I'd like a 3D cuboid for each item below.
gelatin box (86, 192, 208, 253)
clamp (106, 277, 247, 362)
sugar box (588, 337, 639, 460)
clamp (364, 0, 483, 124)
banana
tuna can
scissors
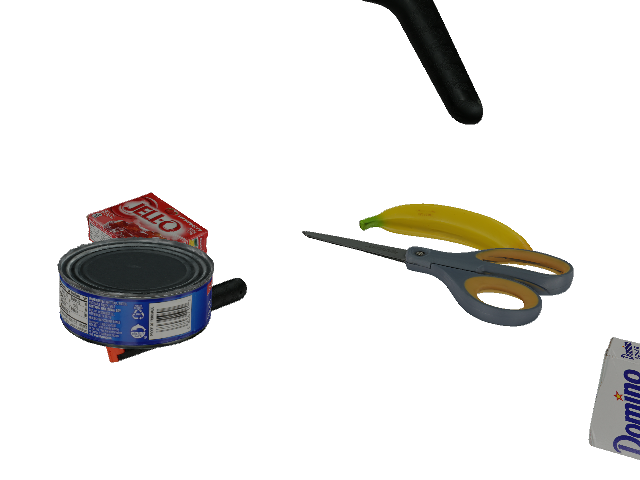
[{"bbox_3d":[-0.158,-0.006,0.972,0.073,0.030,0.089,-23,42,-38],"label":"gelatin box"},{"bbox_3d":[-0.162,0.079,1.165,0.120,0.039,0.171,-6,25,32],"label":"clamp"},{"bbox_3d":[0.319,0.149,0.889,0.176,0.093,0.048,12,24,19],"label":"sugar box"},{"bbox_3d":[0.059,-0.185,0.754,0.210,0.164,0.036,26,-26,-10],"label":"clamp"},{"bbox_3d":[0.144,-0.008,1.154,0.198,0.037,0.069,11,39,27],"label":"banana"},{"bbox_3d":[-0.103,0.028,0.597,0.086,0.034,0.086,4,20,-2],"label":"tuna can"},{"bbox_3d":[0.074,0.024,0.751,0.202,0.016,0.096,5,29,12],"label":"scissors"}]
